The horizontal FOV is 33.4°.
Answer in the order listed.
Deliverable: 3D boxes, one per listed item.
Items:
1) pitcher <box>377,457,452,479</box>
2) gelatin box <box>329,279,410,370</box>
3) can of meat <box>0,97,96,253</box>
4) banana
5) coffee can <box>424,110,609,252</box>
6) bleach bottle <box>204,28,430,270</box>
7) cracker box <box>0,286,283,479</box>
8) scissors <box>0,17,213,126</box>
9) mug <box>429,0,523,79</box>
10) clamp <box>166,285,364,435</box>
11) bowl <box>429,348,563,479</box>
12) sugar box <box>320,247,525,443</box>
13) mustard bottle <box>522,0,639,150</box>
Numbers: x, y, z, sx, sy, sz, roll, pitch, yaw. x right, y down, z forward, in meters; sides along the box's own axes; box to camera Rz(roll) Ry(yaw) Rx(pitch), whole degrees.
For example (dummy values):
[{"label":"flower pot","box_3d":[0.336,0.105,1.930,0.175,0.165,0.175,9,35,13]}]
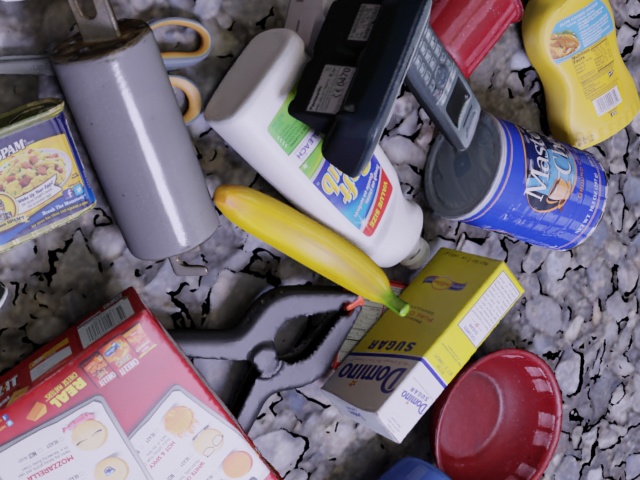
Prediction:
[{"label":"pitcher","box_3d":[0.040,0.321,0.959,0.242,0.145,0.149,-40,143,-23]},{"label":"gelatin box","box_3d":[0.044,0.077,0.976,0.073,0.030,0.089,11,92,-32]},{"label":"can of meat","box_3d":[-0.222,-0.046,0.775,0.102,0.058,0.084,-27,113,-25]},{"label":"banana","box_3d":[-0.010,0.001,0.876,0.197,0.070,0.037,30,85,-24]},{"label":"coffee can","box_3d":[0.183,-0.053,0.994,0.140,0.103,0.103,15,90,-33]},{"label":"bleach bottle","box_3d":[0.018,-0.061,0.917,0.250,0.068,0.102,42,74,-33]},{"label":"cracker box","box_3d":[-0.148,0.166,0.830,0.164,0.072,0.213,-36,115,-5]},{"label":"scissors","box_3d":[-0.169,-0.116,0.818,0.201,0.016,0.096,-22,111,-27]},{"label":"mug","box_3d":[0.111,-0.199,0.931,0.081,0.093,0.117,-52,130,-8]},{"label":"clamp","box_3d":[-0.052,0.110,0.908,0.209,0.036,0.164,-25,113,-16]},{"label":"bowl","box_3d":[0.162,0.179,1.050,0.161,0.055,0.162,-6,102,-31]},{"label":"sugar box","box_3d":[0.088,0.087,0.929,0.176,0.093,0.048,-46,116,-17]},{"label":"mustard bottle","box_3d":[0.245,-0.191,1.034,0.096,0.058,0.191,-31,114,-17]}]
